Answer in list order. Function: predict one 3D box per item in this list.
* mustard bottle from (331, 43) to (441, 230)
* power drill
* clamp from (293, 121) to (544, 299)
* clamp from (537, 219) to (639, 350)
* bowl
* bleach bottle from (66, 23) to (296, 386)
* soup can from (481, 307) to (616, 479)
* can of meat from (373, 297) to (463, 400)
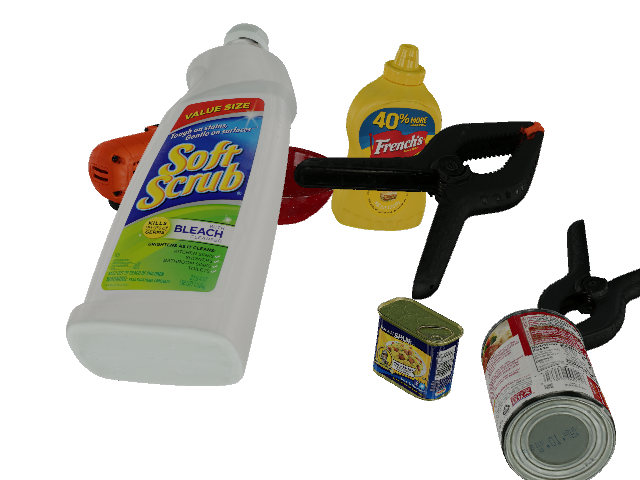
[{"bbox_3d":[0.072,-0.105,1.082,0.096,0.192,0.058,3,27,-13],"label":"mustard bottle"},{"bbox_3d":[-0.105,-0.009,0.874,0.057,0.188,0.184,18,26,40],"label":"power drill"},{"bbox_3d":[0.106,-0.039,0.859,0.209,0.036,0.165,-21,52,-21],"label":"clamp"},{"bbox_3d":[0.252,0.044,1.014,0.171,0.039,0.120,-36,42,-27],"label":"clamp"},{"bbox_3d":[-0.054,-0.063,1.298,0.162,0.055,0.162,5,26,-3],"label":"bowl"},{"bbox_3d":[-0.073,-0.036,0.656,0.102,0.250,0.068,3,-35,9],"label":"bleach bottle"},{"bbox_3d":[0.139,0.095,0.659,0.068,0.068,0.102,0,25,2],"label":"soup can"},{"bbox_3d":[0.110,0.126,1.233,0.057,0.084,0.102,-20,36,-41],"label":"can of meat"}]
